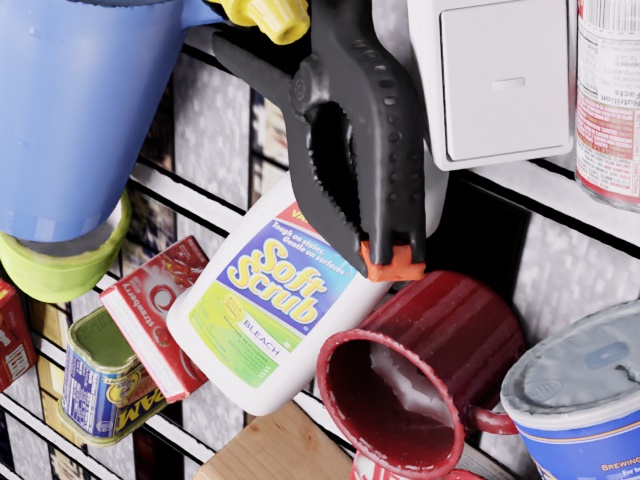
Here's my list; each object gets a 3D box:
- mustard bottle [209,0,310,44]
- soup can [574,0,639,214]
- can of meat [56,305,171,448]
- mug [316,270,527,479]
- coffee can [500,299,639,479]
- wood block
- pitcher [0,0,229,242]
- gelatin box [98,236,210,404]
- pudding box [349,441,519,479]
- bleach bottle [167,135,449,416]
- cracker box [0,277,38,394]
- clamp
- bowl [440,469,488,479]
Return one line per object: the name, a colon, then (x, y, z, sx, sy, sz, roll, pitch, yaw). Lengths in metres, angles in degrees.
mustard bottle: (-0.057, -0.169, 0.488, 0.192, 0.058, 0.096, 61, 172, 17)
soup can: (0.135, -0.070, 0.417, 0.069, 0.068, 0.102, 17, 128, 35)
can of meat: (-0.135, 0.084, 0.760, 0.057, 0.101, 0.084, 36, 135, 21)
mug: (0.068, 0.071, 0.570, 0.117, 0.081, 0.093, 13, 126, 38)
coffee can: (0.160, 0.111, 0.496, 0.103, 0.102, 0.140, -15, 107, 48)
wood block: (0.007, 0.220, 0.729, 0.206, 0.090, 0.091, 43, 140, 11)
pitcher: (-0.158, -0.109, 0.620, 0.149, 0.144, 0.243, 63, 148, 23)
gelatin box: (-0.093, 0.053, 0.717, 0.030, 0.073, 0.089, -28, 97, 49)
pudding box: (0.072, 0.162, 0.664, 0.114, 0.039, 0.090, 32, 135, 23)
bleach bottle: (-0.004, 0.001, 0.606, 0.102, 0.067, 0.251, 46, 137, 11)
cracker box: (-0.341, 0.024, 0.909, 0.214, 0.072, 0.164, 41, 156, 13)
clamp: (0.001, -0.070, 0.512, 0.165, 0.036, 0.210, -44, 55, 54)
bowl: (0.095, 0.202, 0.553, 0.162, 0.055, 0.162, 50, 160, 24)
